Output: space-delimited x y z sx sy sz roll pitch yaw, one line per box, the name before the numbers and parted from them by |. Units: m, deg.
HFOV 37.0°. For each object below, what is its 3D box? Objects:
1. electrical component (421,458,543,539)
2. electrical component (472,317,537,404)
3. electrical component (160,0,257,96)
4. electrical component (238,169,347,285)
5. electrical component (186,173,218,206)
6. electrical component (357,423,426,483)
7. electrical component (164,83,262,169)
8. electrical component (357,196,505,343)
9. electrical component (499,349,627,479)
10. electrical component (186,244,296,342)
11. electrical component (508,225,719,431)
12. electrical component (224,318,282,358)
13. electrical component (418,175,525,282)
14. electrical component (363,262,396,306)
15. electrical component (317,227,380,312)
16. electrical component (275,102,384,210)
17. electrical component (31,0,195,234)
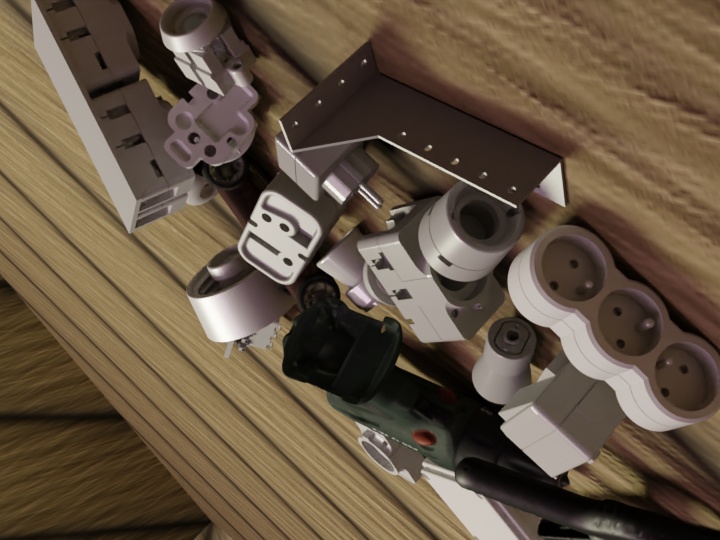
electrical component | 0.127 0.210 0.999 0.108 0.056 0.109 52 159 -19
electrical component | 0.106 0.063 0.775 0.044 0.044 0.065 37 154 21
electrical component | -0.109 -0.160 0.753 0.066 0.048 0.055 30 163 35
electrical component | -0.048 -0.041 0.821 0.054 0.059 0.095 34 142 0
electrical component | -0.156 -0.093 0.981 0.062 0.048 0.048 44 162 22
electrical component | 0.037 0.171 1.104 0.050 0.056 0.089 20 149 50
electrical component | -0.109 -0.111 0.816 0.058 0.078 0.057 46 -179 -3
electrical component | 0.051 0.000 0.728 0.056 0.050 0.089 -10 119 55
electrical component | 0.140 0.097 0.742 0.061 0.062 0.096 43 160 7
electrical component | -0.112 0.011 1.013 0.108 0.108 0.060 12 136 57
electrical component | 0.143 0.039 0.633 0.138 0.052 0.073 44 160 2
electrical component | -0.114 0.046 1.134 0.063 0.078 0.121 16 161 -6
electrical component | 0.069 -0.026 0.652 0.055 0.055 0.047 44 157 3
electrical component | 0.034 0.001 0.789 0.066 0.048 0.055 51 152 -16
electrical component | 0.000 0.000 0.853 0.055 0.045 0.045 46 160 -4
electrical component | -0.013 -0.068 0.714 0.076 0.047 0.083 44 174 3
electrical component | -0.203 -0.137 0.892 0.186 0.060 0.105 62 161 4
